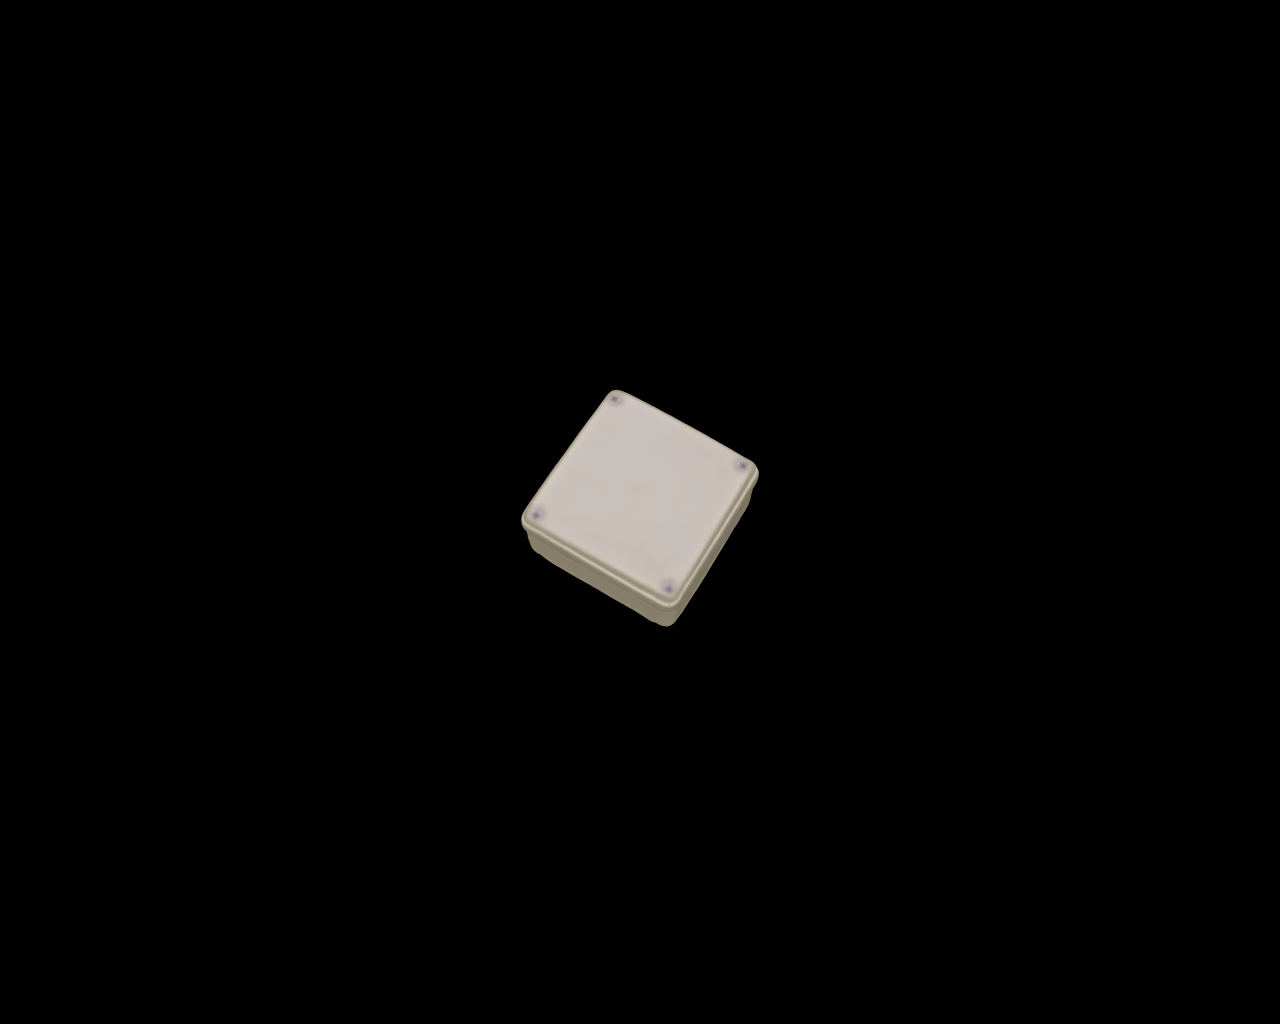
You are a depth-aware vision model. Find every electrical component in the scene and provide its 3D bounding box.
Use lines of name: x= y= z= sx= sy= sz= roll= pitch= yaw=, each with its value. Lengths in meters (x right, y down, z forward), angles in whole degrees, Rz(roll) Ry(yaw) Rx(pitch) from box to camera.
electrical component: x=0.001 y=-0.003 z=0.650 sx=0.109 sy=0.109 sz=0.056 roll=30 pitch=-19 yaw=12
